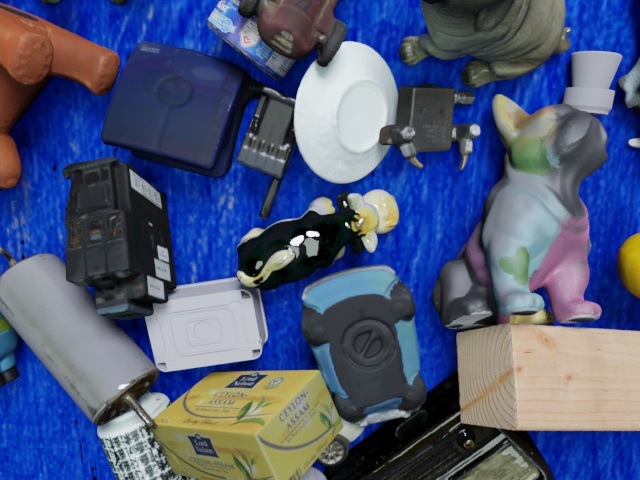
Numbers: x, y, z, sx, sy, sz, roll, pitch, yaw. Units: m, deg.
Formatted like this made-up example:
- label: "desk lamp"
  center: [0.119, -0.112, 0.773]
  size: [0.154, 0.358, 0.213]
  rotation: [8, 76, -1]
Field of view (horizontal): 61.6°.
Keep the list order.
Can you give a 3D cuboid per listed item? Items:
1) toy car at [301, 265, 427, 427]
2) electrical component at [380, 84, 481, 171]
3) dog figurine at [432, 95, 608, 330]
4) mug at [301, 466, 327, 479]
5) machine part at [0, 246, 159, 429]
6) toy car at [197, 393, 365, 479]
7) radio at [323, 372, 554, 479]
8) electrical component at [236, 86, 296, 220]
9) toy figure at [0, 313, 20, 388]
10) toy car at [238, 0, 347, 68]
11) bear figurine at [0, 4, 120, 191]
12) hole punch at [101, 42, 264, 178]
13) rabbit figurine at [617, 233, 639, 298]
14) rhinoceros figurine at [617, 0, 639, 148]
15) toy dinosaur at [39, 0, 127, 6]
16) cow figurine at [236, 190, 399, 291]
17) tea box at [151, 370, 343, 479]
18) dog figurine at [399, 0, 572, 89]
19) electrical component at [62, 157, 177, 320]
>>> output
- label: "toy car"
  center: [0.047, 0.097, 0.542]
  size: [0.109, 0.103, 0.161]
  rotation: [-17, 101, 5]
- label: "electrical component"
  center: [0.108, -0.108, 0.515]
  size: [0.102, 0.045, 0.078]
  rotation: [0, 108, -28]
- label: "dog figurine"
  center: [0.190, -0.026, 0.520]
  size: [0.108, 0.191, 0.219]
  rotation: [11, 72, -20]
- label: "mug"
  center: [-0.035, 0.289, 0.512]
  size: [0.109, 0.107, 0.080]
  rotation: [-41, 112, 10]
- label: "machine part"
  center: [-0.243, 0.096, 0.535]
  size: [0.243, 0.079, 0.079]
  rotation: [43, 99, 11]
- label: "toy car"
  center: [-0.045, 0.224, 0.585]
  size: [0.202, 0.073, 0.056]
  rotation: [-25, 104, 5]
- label: "radio"
  center: [0.118, 0.260, 0.590]
  size: [0.229, 0.073, 0.131]
  rotation: [-39, 99, 7]
- label: "electrical component"
  center: [-0.051, -0.084, 0.523]
  size: [0.048, 0.075, 0.119]
  rotation: [22, 104, -4]
- label: "toy figure"
  center: [-0.366, 0.071, 0.554]
  size: [0.089, 0.082, 0.180]
  rotation: [-24, 96, -6]
- label: "toy car"
  center: [0.004, -0.241, 0.459]
  size: [0.089, 0.053, 0.202]
  rotation: [28, 69, -14]
- label: "bear figurine"
  center: [-0.287, -0.105, 0.483]
  size: [0.132, 0.120, 0.195]
  rotation: [28, 104, 14]
- label: "hole punch"
  center: [-0.133, -0.123, 0.509]
  size: [0.142, 0.092, 0.115]
  rotation: [14, 98, 1]
- label: "rabbit figurine"
  center: [0.358, 0.012, 0.518]
  size: [0.173, 0.122, 0.162]
  rotation: [-20, 124, -15]
- label: "rhinoceros figurine"
  center: [0.340, -0.165, 0.502]
  size: [0.112, 0.073, 0.190]
  rotation: [-7, 101, 0]
- label: "toy dinosaur"
  center: [-0.194, -0.328, 0.461]
  size: [0.471, 0.105, 0.198]
  rotation: [-29, 108, 15]
- label: "cow figurine"
  center: [-0.001, -0.004, 0.526]
  size: [0.167, 0.098, 0.068]
  rotation: [-25, 94, 6]
- label: "tea box"
  center: [-0.075, 0.180, 0.524]
  size: [0.170, 0.098, 0.068]
  rotation: [-15, 104, 40]
- label: "dog figurine"
  center: [0.155, -0.192, 0.438]
  size: [0.172, 0.190, 0.121]
  rotation: [0, 102, -1]
- label: "electrical component"
  center: [-0.182, 0.005, 0.498]
  size: [0.058, 0.114, 0.134]
  rotation: [-11, 74, 5]
